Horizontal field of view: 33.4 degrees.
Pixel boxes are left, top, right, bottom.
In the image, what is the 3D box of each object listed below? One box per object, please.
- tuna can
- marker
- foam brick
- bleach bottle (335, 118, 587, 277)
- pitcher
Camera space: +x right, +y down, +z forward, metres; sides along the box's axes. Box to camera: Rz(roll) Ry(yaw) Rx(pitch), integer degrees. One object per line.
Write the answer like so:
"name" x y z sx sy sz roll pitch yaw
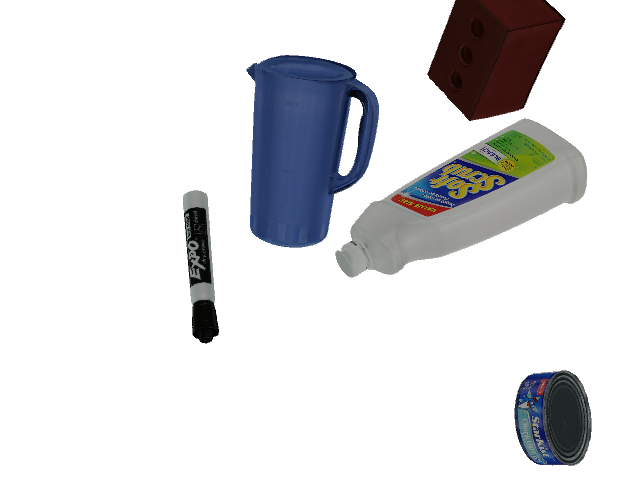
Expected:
"tuna can" 0.213 0.163 0.977 0.034 0.086 0.085 -11 -7 40
"marker" -0.086 0.018 0.769 0.020 0.121 0.020 -6 -32 -4
"foam brick" 0.114 -0.127 0.706 0.051 0.053 0.078 -18 -35 -30
"bleach bottle" 0.130 -0.029 1.034 0.250 0.068 0.103 -28 45 -19
"pitcher" -0.021 -0.116 1.418 0.144 0.243 0.149 -3 24 -22
